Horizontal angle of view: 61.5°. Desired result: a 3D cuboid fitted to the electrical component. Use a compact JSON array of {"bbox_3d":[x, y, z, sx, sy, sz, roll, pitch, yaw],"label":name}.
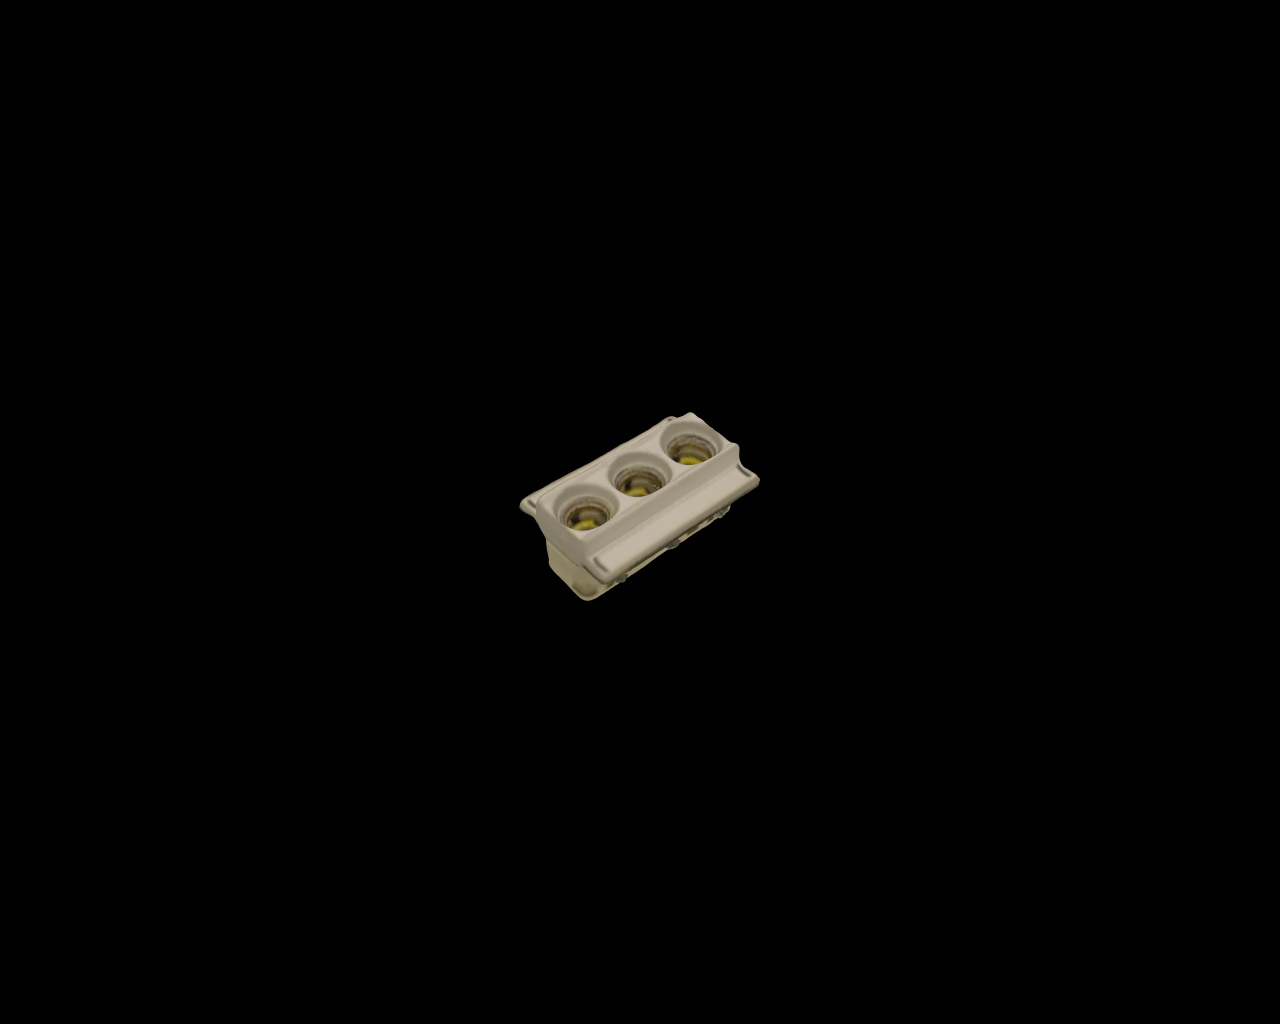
[{"bbox_3d":[0.001,-0.003,0.650,0.121,0.063,0.079,-32,54,-27],"label":"electrical component"}]
